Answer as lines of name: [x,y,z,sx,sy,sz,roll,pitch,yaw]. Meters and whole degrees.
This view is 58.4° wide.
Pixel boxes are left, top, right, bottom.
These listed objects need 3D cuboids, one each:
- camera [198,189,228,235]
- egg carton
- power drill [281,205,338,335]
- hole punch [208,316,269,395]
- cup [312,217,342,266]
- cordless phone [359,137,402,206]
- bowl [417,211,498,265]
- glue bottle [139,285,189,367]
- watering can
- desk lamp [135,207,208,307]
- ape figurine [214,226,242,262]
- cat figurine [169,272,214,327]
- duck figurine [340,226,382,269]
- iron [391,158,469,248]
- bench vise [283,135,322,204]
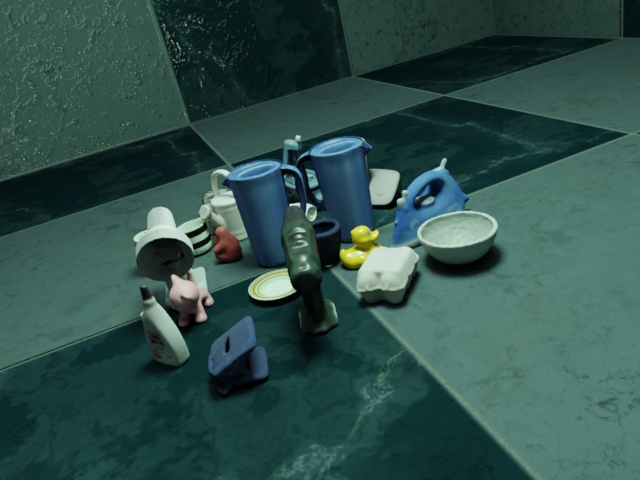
camera: [-0.274,-0.094,1.678,0.136,0.101,0.143,-9,25,10]
egg carton: [0.139,0.068,1.168,0.107,0.069,0.150,-1,28,25]
power drill: [-0.026,0.063,1.097,0.075,0.209,0.229,-14,25,-1]
hole punch: [-0.150,0.201,1.010,0.101,0.091,0.108,-16,25,-5]
cup: [0.012,0.005,1.334,0.091,0.095,0.118,-9,25,10]
cordless phone: [0.145,-0.187,1.561,0.147,0.185,0.094,7,32,37]
bowl: [0.294,0.005,1.214,0.167,0.075,0.167,-11,25,6]
glue bottle: [-0.306,0.159,1.079,0.077,0.173,0.037,2,29,30]
watering can: [-0.249,-0.096,1.559,0.100,0.194,0.173,-4,27,19]
desk lamp: [-0.335,0.043,1.289,0.118,0.214,0.203,-17,25,-8]
ape figurine: [-0.240,0.007,1.461,0.078,0.092,0.075,-29,29,-30]
cat figurine: [-0.281,0.117,1.220,0.067,0.118,0.127,-12,25,5]
duck figurine: [0.092,0.011,1.291,0.104,0.086,0.077,-16,25,-5]
iron: [0.241,-0.087,1.354,0.118,0.142,0.259,13,36,44]
bench vise: [-0.092,-0.185,1.634,0.207,0.220,0.121,-6,26,15]
